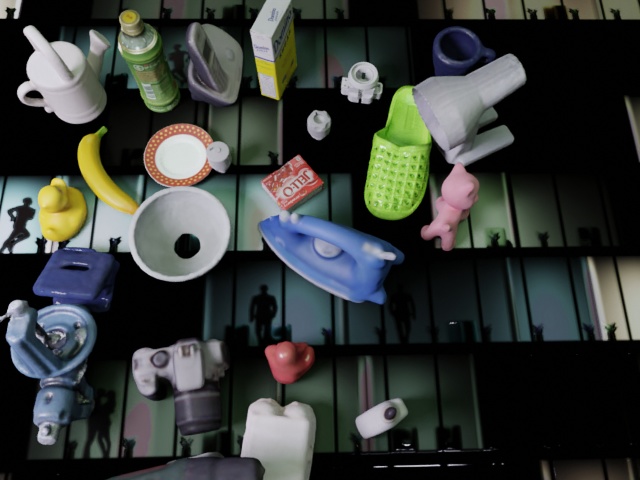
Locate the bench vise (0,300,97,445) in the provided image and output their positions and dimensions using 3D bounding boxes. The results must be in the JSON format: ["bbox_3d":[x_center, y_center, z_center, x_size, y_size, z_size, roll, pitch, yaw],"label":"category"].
[{"bbox_3d":[-0.377,0.174,0.817,0.121,0.220,0.207,-21,72,-9],"label":"bench vise"}]

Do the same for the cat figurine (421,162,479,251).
[{"bbox_3d":[0.229,-0.061,0.974,0.067,0.118,0.128,23,71,7],"label":"cat figurine"}]

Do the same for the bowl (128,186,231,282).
[{"bbox_3d":[-0.228,-0.002,0.962,0.167,0.075,0.167,1,70,-1],"label":"bowl"}]

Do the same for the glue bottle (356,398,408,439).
[{"bbox_3d":[0.094,0.254,0.826,0.078,0.173,0.037,-27,73,-10],"label":"glue bottle"}]

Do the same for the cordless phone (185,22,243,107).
[{"bbox_3d":[-0.196,-0.343,1.028,0.094,0.185,0.147,2,70,0],"label":"cordless phone"}]

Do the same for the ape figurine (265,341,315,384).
[{"bbox_3d":[-0.050,0.183,0.891,0.077,0.092,0.076,23,71,7],"label":"ape figurine"}]

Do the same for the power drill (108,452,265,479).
[{"bbox_3d":[-0.181,0.331,0.772,0.229,0.208,0.075,-12,71,-6],"label":"power drill"}]

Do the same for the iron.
[{"bbox_3d":[0.009,0.003,0.932,0.258,0.141,0.119,23,71,7],"label":"iron"}]

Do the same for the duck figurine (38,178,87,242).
[{"bbox_3d":[-0.446,-0.055,0.969,0.077,0.086,0.104,7,70,1],"label":"duck figurine"}]

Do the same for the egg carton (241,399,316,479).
[{"bbox_3d":[-0.063,0.316,0.854,0.107,0.069,0.150,6,70,1],"label":"egg carton"}]

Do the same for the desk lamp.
[{"bbox_3d":[0.253,-0.219,0.981,0.203,0.213,0.118,-26,73,-10],"label":"desk lamp"}]

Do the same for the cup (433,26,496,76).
[{"bbox_3d":[0.266,-0.339,1.088,0.117,0.095,0.092,9,70,2],"label":"cup"}]

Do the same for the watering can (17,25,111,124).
[{"bbox_3d":[-0.449,-0.302,1.001,0.101,0.194,0.173,27,72,8],"label":"watering can"}]

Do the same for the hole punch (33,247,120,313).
[{"bbox_3d":[-0.392,0.058,0.927,0.108,0.091,0.101,5,70,0],"label":"hole punch"}]

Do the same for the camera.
[{"bbox_3d":[-0.205,0.225,0.867,0.143,0.101,0.137,-9,70,-5],"label":"camera"}]
